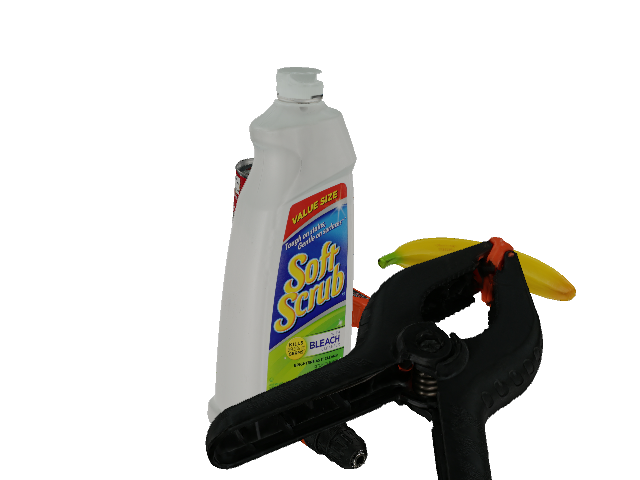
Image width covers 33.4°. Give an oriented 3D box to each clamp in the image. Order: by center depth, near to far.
[{"bbox_3d":[0.050,0.062,0.440,0.120,0.039,0.171,33,52,23],"label":"clamp"}]

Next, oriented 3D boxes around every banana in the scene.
[{"bbox_3d":[0.161,0.028,1.092,0.198,0.037,0.069,8,36,11],"label":"banana"}]

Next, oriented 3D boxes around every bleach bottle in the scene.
[{"bbox_3d":[-0.025,0.009,0.731,0.102,0.251,0.068,-10,21,-34],"label":"bleach bottle"}]

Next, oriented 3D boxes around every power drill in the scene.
[{"bbox_3d":[0.014,0.151,1.245,0.057,0.188,0.185,15,10,-43],"label":"power drill"}]

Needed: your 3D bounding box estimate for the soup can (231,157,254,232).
[{"bbox_3d":[-0.048,-0.018,0.978,0.068,0.102,0.068,5,22,-2],"label":"soup can"}]
